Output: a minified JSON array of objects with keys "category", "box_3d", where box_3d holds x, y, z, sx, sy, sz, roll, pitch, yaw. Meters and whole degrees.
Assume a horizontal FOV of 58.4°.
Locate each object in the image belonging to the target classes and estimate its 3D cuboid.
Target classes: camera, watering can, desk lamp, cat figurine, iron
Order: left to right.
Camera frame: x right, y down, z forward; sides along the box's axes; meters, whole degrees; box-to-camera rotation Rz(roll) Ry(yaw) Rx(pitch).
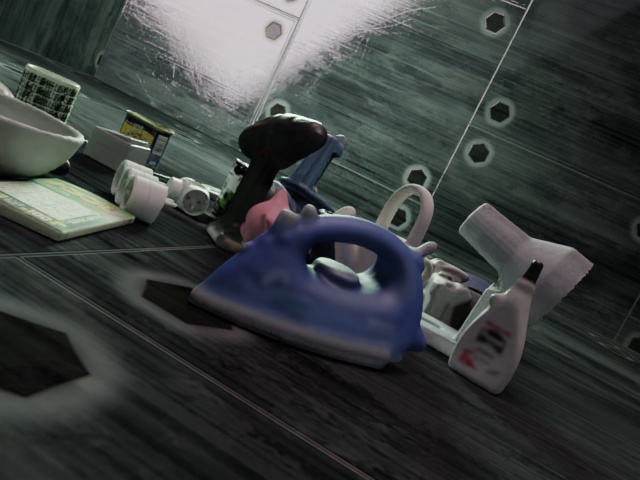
[{"category":"cat figurine","box_3d":[-0.053,-0.001,0.690,0.067,0.118,0.128,30,9,29]},{"category":"iron","box_3d":[0.011,0.033,0.584,0.259,0.141,0.118,21,9,-34]},{"category":"watering can","box_3d":[0.088,0.011,0.779,0.100,0.194,0.174,32,10,39]},{"category":"camera","box_3d":[0.230,0.102,0.985,0.137,0.101,0.143,25,8,-10]},{"category":"desk lamp","box_3d":[0.240,0.070,0.806,0.202,0.213,0.118,29,8,18]}]

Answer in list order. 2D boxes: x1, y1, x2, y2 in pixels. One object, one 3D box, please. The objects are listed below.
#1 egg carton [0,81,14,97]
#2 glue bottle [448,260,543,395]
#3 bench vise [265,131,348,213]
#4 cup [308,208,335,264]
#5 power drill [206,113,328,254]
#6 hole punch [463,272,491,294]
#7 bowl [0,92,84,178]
[{"category":"egg carton","box_3d":[-0.482,-0.193,0.755,0.151,0.069,0.107,20,10,-38]},{"category":"glue bottle","box_3d":[0.233,0.103,0.722,0.078,0.173,0.037,29,9,25]},{"category":"bench vise","box_3d":[-0.023,-0.087,0.975,0.121,0.220,0.208,27,8,10]},{"category":"cup","box_3d":[0.009,0.003,0.942,0.117,0.095,0.092,28,8,17]},{"category":"power drill","box_3d":[-0.079,-0.083,0.809,0.076,0.208,0.229,22,9,-29]},{"category":"hole punch","box_3d":[0.299,0.121,1.112,0.108,0.091,0.101,27,8,4]},{"category":"bowl","box_3d":[-0.353,-0.113,0.624,0.167,0.075,0.167,26,8,-3]}]
